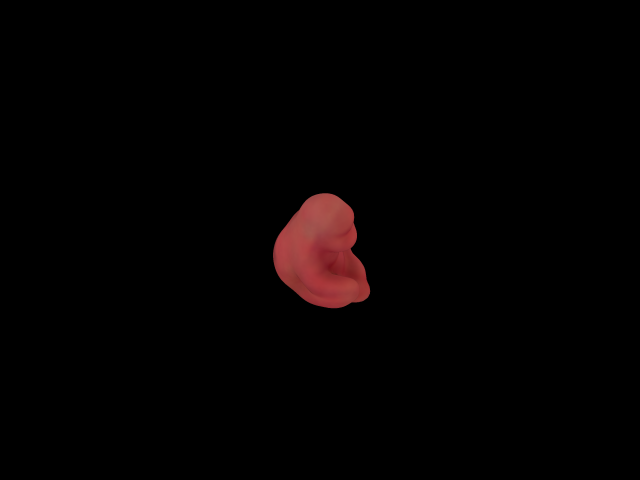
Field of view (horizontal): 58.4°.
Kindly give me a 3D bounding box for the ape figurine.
[{"bbox_3d":[0.004,0.001,0.400,0.076,0.092,0.078,14,64,7],"label":"ape figurine"}]
